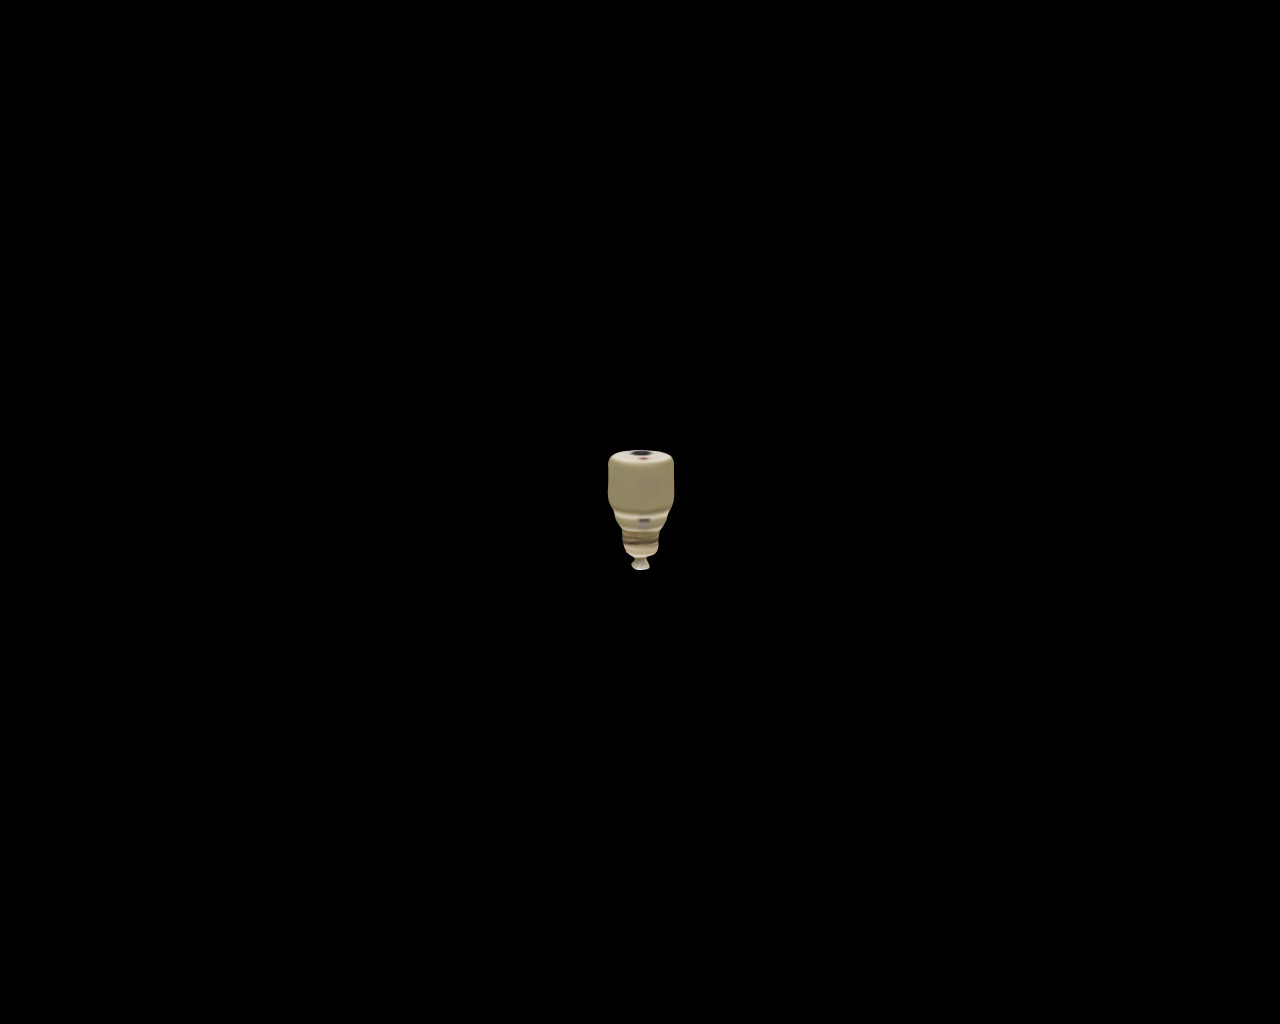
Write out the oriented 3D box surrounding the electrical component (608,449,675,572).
[{"bbox_3d":[0.001,-0.003,0.650,0.040,0.078,0.040,0,15,0],"label":"electrical component"}]
